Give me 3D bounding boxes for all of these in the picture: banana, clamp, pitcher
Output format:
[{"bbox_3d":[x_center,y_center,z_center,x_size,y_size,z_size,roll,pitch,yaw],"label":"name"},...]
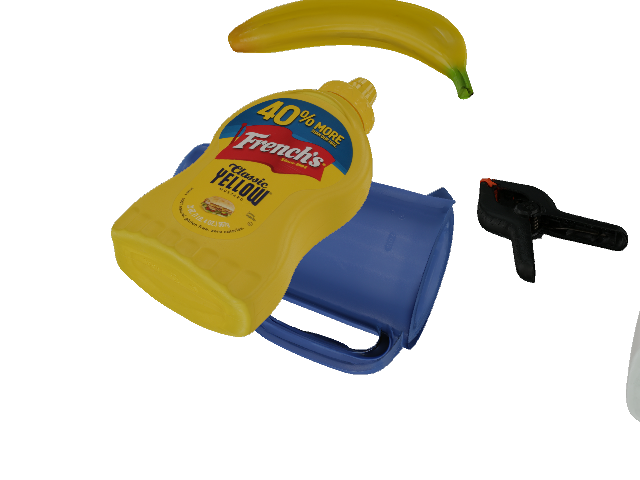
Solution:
[{"bbox_3d":[0.029,-0.157,0.813,0.198,0.069,0.037,13,-39,18],"label":"banana"},{"bbox_3d":[0.221,-0.019,1.067,0.120,0.039,0.171,-8,34,-15],"label":"clamp"},{"bbox_3d":[-0.014,0.006,0.924,0.243,0.145,0.149,17,20,14],"label":"pitcher"}]

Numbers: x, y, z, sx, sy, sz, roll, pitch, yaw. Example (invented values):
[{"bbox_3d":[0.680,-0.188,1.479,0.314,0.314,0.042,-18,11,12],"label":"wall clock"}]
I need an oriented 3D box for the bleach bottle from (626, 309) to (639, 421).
[{"bbox_3d":[0.281,0.057,0.759,0.103,0.068,0.250,11,22,19],"label":"bleach bottle"}]

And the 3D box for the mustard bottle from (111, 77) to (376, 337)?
[{"bbox_3d":[-0.025,-0.035,0.619,0.096,0.058,0.191,27,54,22],"label":"mustard bottle"}]
